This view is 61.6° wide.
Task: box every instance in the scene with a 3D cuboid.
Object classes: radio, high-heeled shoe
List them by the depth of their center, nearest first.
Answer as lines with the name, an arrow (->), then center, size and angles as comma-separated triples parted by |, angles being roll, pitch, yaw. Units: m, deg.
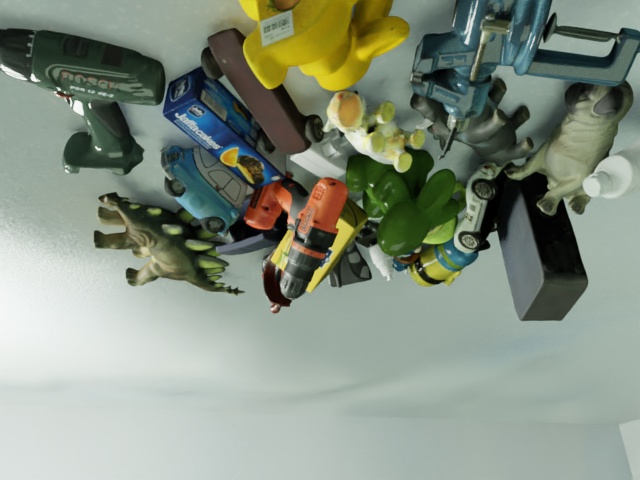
radio -> 0.348, 0.004, 0.865 | 0.073, 0.230, 0.131 | -1, 147, -1
high-heeled shoe -> 0.046, 0.020, 1.086 | 0.086, 0.145, 0.248 | -11, 178, 13

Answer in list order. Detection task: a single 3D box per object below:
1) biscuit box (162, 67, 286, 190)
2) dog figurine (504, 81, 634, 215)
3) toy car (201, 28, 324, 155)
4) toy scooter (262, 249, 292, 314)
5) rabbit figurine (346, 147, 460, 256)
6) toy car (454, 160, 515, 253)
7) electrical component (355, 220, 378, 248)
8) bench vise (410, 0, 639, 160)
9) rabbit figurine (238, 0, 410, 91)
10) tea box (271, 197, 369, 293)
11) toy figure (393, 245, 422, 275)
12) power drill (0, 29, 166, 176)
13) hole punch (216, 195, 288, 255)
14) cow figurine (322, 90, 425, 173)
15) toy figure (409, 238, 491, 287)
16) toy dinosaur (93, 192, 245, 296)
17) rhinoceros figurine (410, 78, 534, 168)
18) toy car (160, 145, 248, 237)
biscuit box -> -0.126, -0.149, 0.751 | 0.063, 0.059, 0.202 | -16, 147, 26
dog figurine -> 0.382, -0.140, 0.754 | 0.172, 0.121, 0.190 | -19, 149, -43
toy car -> -0.069, -0.186, 0.686 | 0.089, 0.053, 0.202 | -7, 142, 28
toy scooter -> -0.067, 0.068, 1.069 | 0.075, 0.135, 0.184 | 18, 145, -26
rabbit figurine -> 0.129, -0.050, 0.809 | 0.159, 0.170, 0.121 | -13, 142, 13
toy car -> 0.266, -0.059, 0.877 | 0.056, 0.073, 0.201 | 34, 146, 29
electrical component -> 0.104, -0.009, 1.046 | 0.063, 0.021, 0.094 | -24, 143, 34
bench vise -> 0.224, -0.200, 0.571 | 0.241, 0.129, 0.223 | 10, 125, 8
rabbit figurine -> 0.011, -0.228, 0.587 | 0.162, 0.122, 0.173 | -21, 160, 17
tea box -> -0.002, -0.003, 0.924 | 0.098, 0.068, 0.169 | 39, 126, 9
toy figure -> 0.168, 0.015, 1.049 | 0.058, 0.064, 0.154 | -14, 151, -6
power drill -> -0.315, -0.176, 0.692 | 0.232, 0.086, 0.207 | 2, 143, -10
hole punch -> -0.119, -0.013, 0.973 | 0.142, 0.092, 0.115 | -19, 150, 23
cow figurine -> 0.058, -0.155, 0.722 | 0.167, 0.068, 0.098 | 24, -177, -44
toy figure -> 0.249, 0.032, 1.063 | 0.089, 0.082, 0.180 | 9, 152, -23
toy dinosaur -> -0.274, 0.025, 1.025 | 0.199, 0.105, 0.470 | -8, 155, 6
rhinoceros figurine -> 0.206, -0.162, 0.729 | 0.190, 0.073, 0.112 | 20, 154, -34
toy car -> -0.168, -0.091, 0.830 | 0.103, 0.109, 0.161 | -32, 132, 8
